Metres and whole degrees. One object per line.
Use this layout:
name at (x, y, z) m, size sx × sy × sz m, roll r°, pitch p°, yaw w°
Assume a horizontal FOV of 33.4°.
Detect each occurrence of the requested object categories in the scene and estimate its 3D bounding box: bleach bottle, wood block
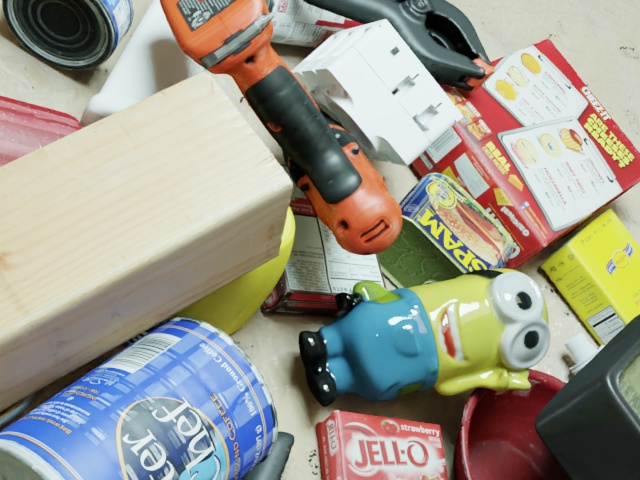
bleach bottle at (-0.104, -0.137, 0.764) m, size 0.068 × 0.103 × 0.250 m, roll 20°, pitch 49°, yaw -7°
wood block at (-0.127, 0.004, 0.581) m, size 0.205 × 0.090 × 0.091 m, roll -29°, pitch 69°, yaw -21°

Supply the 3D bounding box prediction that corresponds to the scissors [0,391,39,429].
scissors at (-0.152, 0.037, 0.622) m, size 0.201 × 0.016 × 0.096 m, roll -39°, pitch 74°, yaw -25°

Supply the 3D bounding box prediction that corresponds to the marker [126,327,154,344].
marker at (-0.121, 0.056, 0.674) m, size 0.121 × 0.020 × 0.020 m, roll 31°, pitch 46°, yaw -15°

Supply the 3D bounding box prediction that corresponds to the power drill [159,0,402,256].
power drill at (-0.026, -0.093, 0.696) m, size 0.187 × 0.057 × 0.184 m, roll 50°, pitch 3°, yaw -34°

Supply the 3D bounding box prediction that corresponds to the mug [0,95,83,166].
mug at (-0.199, -0.050, 0.654) m, size 0.081 × 0.093 × 0.117 m, roll 12°, pitch 17°, yaw -35°

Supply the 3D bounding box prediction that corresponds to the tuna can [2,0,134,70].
tuna can at (-0.176, -0.161, 0.742) m, size 0.086 × 0.086 × 0.033 m, roll 32°, pitch 48°, yaw -14°

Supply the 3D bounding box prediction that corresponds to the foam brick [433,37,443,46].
foam brick at (0.090, -0.161, 0.941) m, size 0.051 × 0.078 × 0.053 m, roll 17°, pitch 53°, yaw -26°

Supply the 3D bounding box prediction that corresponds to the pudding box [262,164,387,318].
pudding box at (-0.005, 0.001, 0.784) m, size 0.089 × 0.039 × 0.113 m, roll 7°, pitch 58°, yaw -34°

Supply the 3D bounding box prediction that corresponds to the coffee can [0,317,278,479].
coffee can at (-0.105, 0.118, 0.581) m, size 0.103 × 0.103 × 0.140 m, roll 50°, pitch 45°, yaw 5°

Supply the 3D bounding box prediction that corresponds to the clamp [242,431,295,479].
clamp at (-0.055, 0.201, 0.605) m, size 0.209 × 0.036 × 0.164 m, roll -7°, pitch 62°, yaw -40°

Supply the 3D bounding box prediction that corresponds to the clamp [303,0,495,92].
clamp at (0.063, -0.180, 0.864) m, size 0.171 × 0.039 × 0.120 m, roll 46°, pitch 59°, yaw 7°

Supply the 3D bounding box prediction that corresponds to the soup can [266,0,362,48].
soup can at (-0.017, -0.197, 0.896) m, size 0.102 × 0.069 × 0.068 m, roll 0°, pitch 60°, yaw -36°

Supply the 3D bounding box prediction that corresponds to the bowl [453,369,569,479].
bowl at (0.150, 0.175, 0.759) m, size 0.162 × 0.055 × 0.162 m, roll 19°, pitch 50°, yaw -25°

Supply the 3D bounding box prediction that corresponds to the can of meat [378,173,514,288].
can of meat at (0.097, 0.006, 0.842) m, size 0.102 × 0.058 × 0.083 m, roll 44°, pitch 42°, yaw -2°

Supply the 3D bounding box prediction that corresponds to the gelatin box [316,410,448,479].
gelatin box at (0.044, 0.156, 0.713) m, size 0.089 × 0.030 × 0.073 m, roll 14°, pitch 53°, yaw -28°

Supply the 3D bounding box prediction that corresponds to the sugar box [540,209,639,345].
sugar box at (0.279, 0.065, 0.938) m, size 0.176 × 0.048 × 0.093 m, roll 51°, pitch 45°, yaw 7°

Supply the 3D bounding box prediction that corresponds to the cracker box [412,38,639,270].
cracker box at (0.183, -0.078, 0.954) m, size 0.213 × 0.072 × 0.164 m, roll -28°, pitch 79°, yaw -45°
